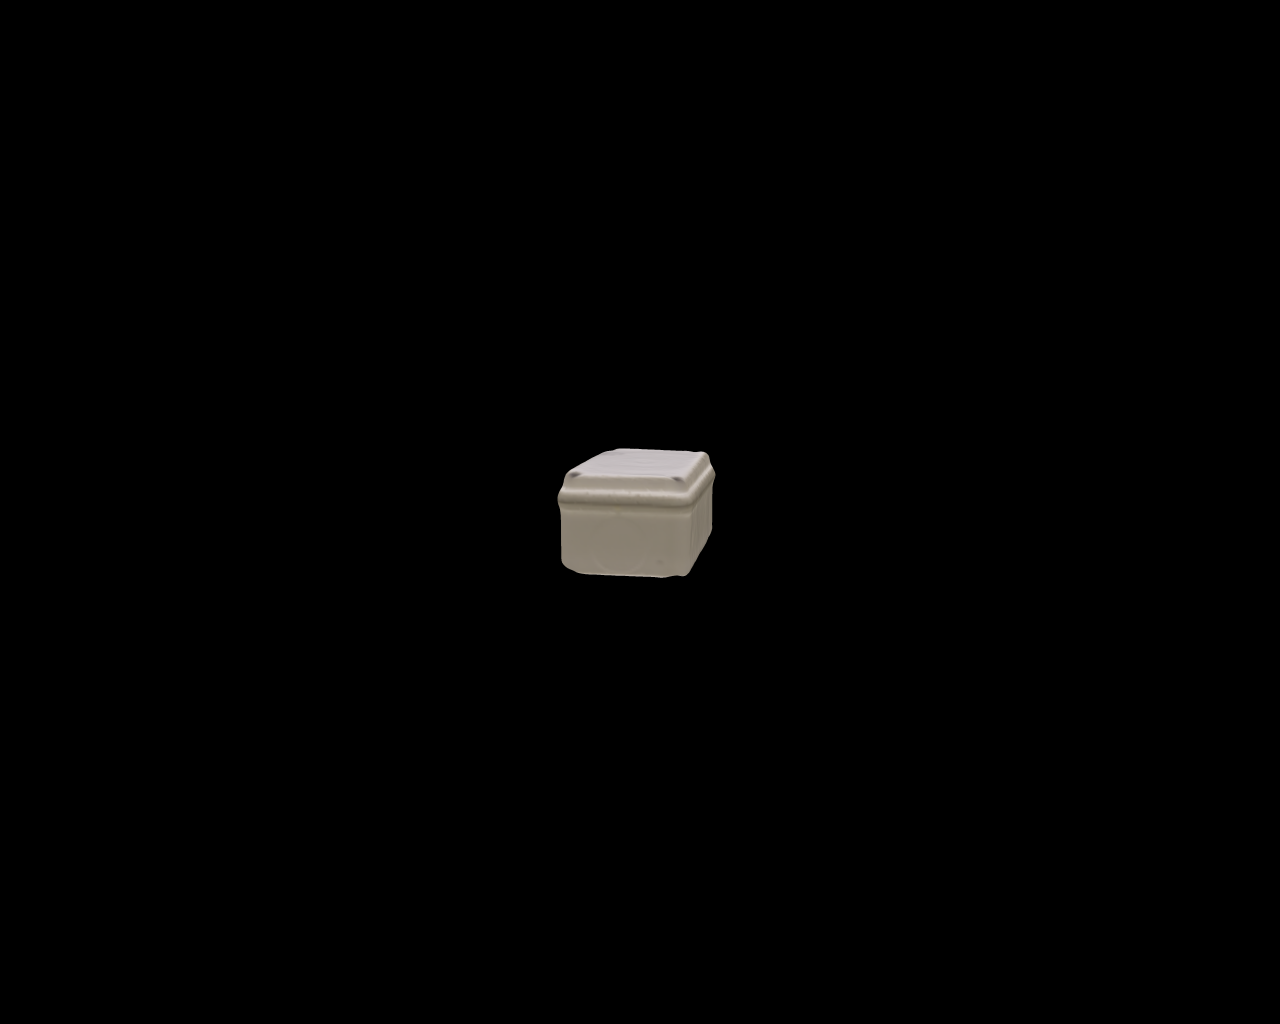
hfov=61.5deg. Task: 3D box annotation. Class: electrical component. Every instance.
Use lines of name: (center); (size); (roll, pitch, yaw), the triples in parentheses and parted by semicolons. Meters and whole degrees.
electrical component: (0.001, -0.003, 0.650); (0.078, 0.057, 0.113); (2, 12, 11)
